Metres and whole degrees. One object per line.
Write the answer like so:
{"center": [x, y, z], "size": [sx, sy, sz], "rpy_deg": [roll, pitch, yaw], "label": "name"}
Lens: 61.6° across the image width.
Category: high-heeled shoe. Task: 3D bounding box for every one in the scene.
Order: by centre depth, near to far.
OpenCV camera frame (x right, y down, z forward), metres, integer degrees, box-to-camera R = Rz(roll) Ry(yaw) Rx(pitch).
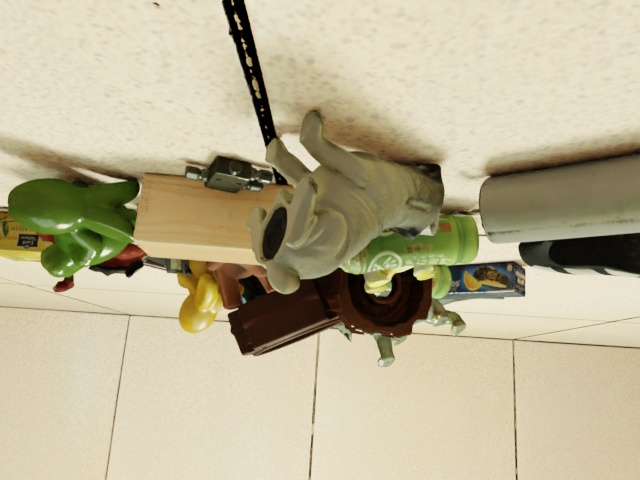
{"center": [0.402, 0.014, 0.729], "size": [0.249, 0.086, 0.145], "rpy_deg": [3, 171, 19], "label": "high-heeled shoe"}

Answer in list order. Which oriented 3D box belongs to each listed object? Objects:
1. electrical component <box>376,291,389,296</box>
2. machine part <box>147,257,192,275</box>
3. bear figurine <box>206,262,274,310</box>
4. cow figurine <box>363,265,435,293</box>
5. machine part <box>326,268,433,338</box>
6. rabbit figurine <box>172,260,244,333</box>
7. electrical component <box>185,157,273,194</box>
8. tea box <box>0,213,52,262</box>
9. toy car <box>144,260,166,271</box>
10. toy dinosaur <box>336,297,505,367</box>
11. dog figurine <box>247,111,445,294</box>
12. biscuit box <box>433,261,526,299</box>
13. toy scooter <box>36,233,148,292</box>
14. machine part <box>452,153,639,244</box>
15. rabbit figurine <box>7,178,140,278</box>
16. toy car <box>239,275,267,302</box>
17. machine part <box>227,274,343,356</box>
{"center": [0.134, 0.083, 1.124], "size": [0.134, 0.058, 0.115], "rpy_deg": [6, 164, -10], "label": "electrical component"}
{"center": [-0.288, 0.020, 0.966], "size": [0.139, 0.084, 0.039], "rpy_deg": [7, -161, 26], "label": "machine part"}
{"center": [-0.107, 0.034, 0.862], "size": [0.120, 0.132, 0.196], "rpy_deg": [-23, -178, -24], "label": "bear figurine"}
{"center": [0.136, 0.012, 0.796], "size": [0.167, 0.098, 0.068], "rpy_deg": [-16, 161, 2], "label": "cow figurine"}
{"center": [0.096, 0.072, 0.860], "size": [0.179, 0.179, 0.056], "rpy_deg": [8, 169, -18], "label": "machine part"}
{"center": [-0.213, 0.090, 1.008], "size": [0.121, 0.173, 0.162], "rpy_deg": [22, 162, -41], "label": "rabbit figurine"}
{"center": [-0.105, -0.074, 0.615], "size": [0.094, 0.021, 0.063], "rpy_deg": [10, 165, -21], "label": "electrical component"}
{"center": [-0.470, -0.001, 0.921], "size": [0.170, 0.068, 0.098], "rpy_deg": [4, 166, 4], "label": "tea box"}
{"center": [-0.313, 0.043, 1.091], "size": [0.202, 0.053, 0.089], "rpy_deg": [18, 165, -33], "label": "toy car"}
{"center": [0.196, 0.154, 1.232], "size": [0.405, 0.192, 0.131], "rpy_deg": [-18, 139, -14], "label": "toy dinosaur"}
{"center": [0.040, -0.015, 0.525], "size": [0.190, 0.172, 0.121], "rpy_deg": [19, 171, -27], "label": "dog figurine"}
{"center": [0.300, 0.083, 1.071], "size": [0.203, 0.059, 0.062], "rpy_deg": [-7, 161, 38], "label": "biscuit box"}
{"center": [-0.344, 0.018, 0.823], "size": [0.184, 0.135, 0.075], "rpy_deg": [8, 164, -22], "label": "toy scooter"}
{"center": [0.256, -0.039, 0.545], "size": [0.243, 0.079, 0.079], "rpy_deg": [-8, 162, 37], "label": "machine part"}
{"center": [-0.306, -0.022, 0.676], "size": [0.159, 0.121, 0.170], "rpy_deg": [-4, 168, 3], "label": "rabbit figurine"}
{"center": [-0.090, 0.063, 1.047], "size": [0.162, 0.109, 0.103], "rpy_deg": [-22, 176, 38], "label": "toy car"}
{"center": [-0.045, 0.134, 0.951], "size": [0.201, 0.087, 0.201], "rpy_deg": [-22, 169, 4], "label": "machine part"}
